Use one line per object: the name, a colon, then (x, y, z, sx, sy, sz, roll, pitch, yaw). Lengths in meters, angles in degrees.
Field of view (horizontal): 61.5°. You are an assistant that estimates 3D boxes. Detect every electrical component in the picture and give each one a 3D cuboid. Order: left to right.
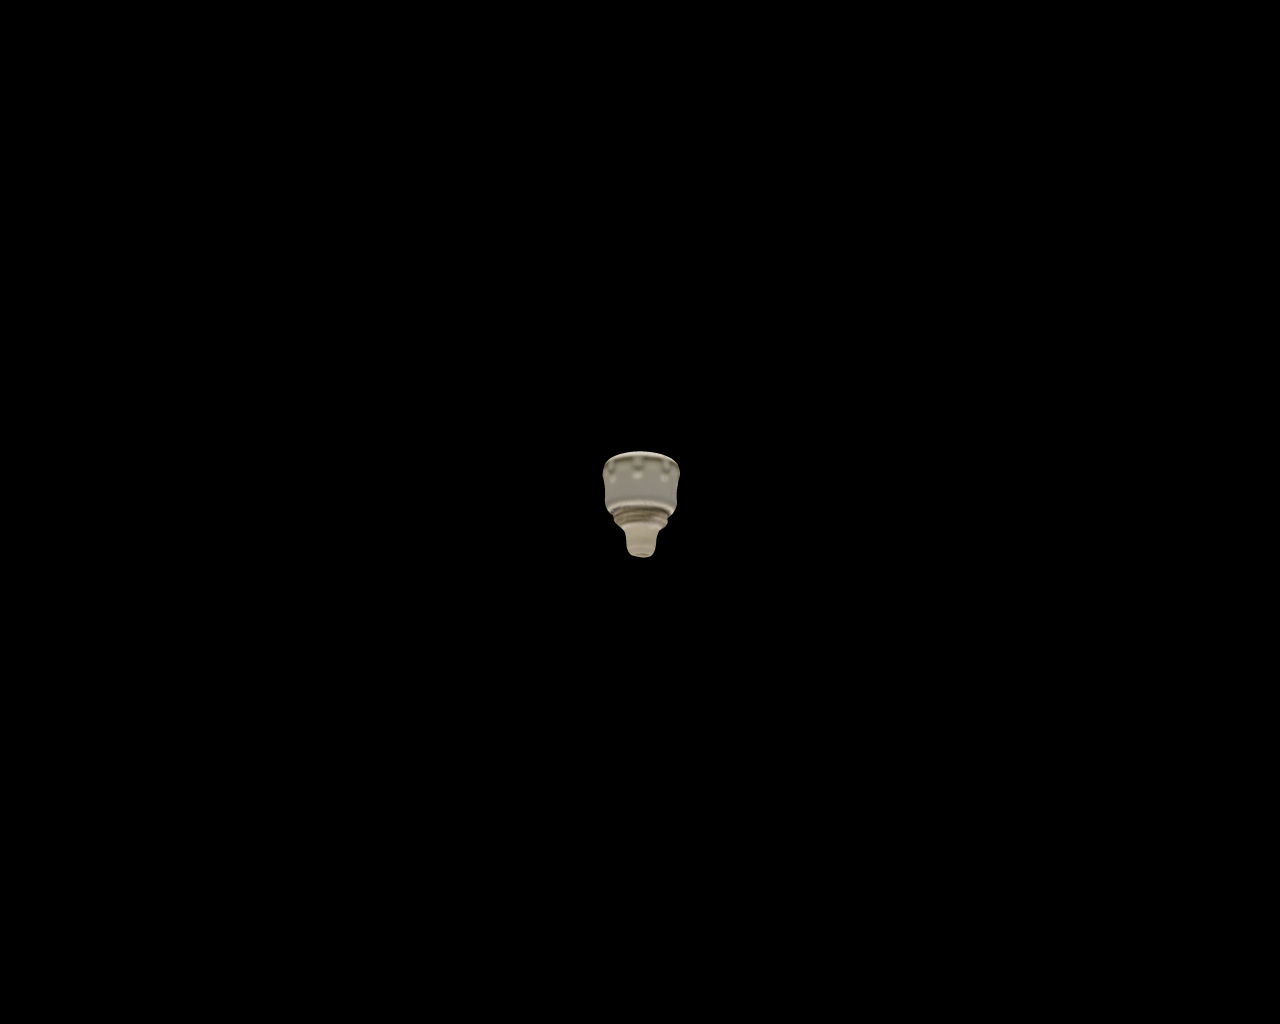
electrical component: (0.001, -0.003, 0.650, 0.048, 0.062, 0.048, 0, -16, 0)
